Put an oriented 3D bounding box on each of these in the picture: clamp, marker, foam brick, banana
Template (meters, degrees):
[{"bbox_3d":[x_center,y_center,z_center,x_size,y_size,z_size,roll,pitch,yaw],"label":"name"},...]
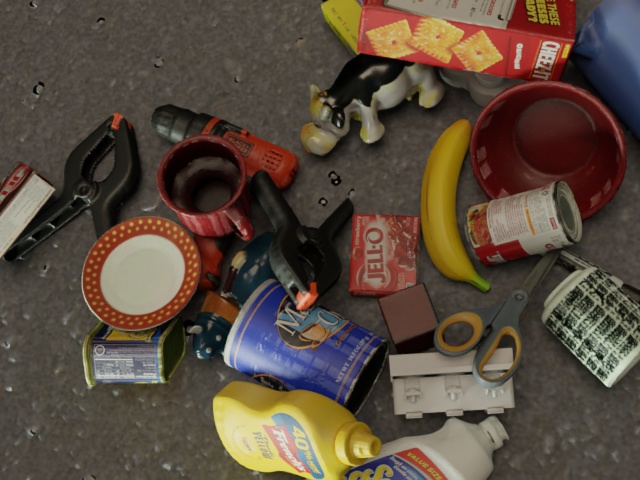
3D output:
[{"bbox_3d":[-0.007,0.001,1.120,0.120,0.039,0.171,6,51,-22],"label":"clamp"},{"bbox_3d":[0.284,0.035,1.112,0.121,0.020,0.020,31,81,18],"label":"marker"},{"bbox_3d":[0.095,0.084,1.102,0.053,0.078,0.051,-21,70,2],"label":"foam brick"},{"bbox_3d":[0.139,-0.039,1.150,0.069,0.037,0.198,6,73,-31],"label":"banana"},{"bbox_3d":[-0.273,-0.048,1.231,0.165,0.036,0.210,7,72,19],"label":"clamp"}]

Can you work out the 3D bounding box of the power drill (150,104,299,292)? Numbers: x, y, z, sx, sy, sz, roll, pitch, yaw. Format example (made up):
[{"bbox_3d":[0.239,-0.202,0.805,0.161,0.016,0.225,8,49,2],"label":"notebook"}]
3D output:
[{"bbox_3d":[-0.140,-0.050,1.195,0.184,0.057,0.187,23,79,16],"label":"power drill"}]

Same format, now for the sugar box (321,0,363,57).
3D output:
[{"bbox_3d":[0.100,-0.277,1.225,0.176,0.048,0.093,-35,71,0],"label":"sugar box"}]

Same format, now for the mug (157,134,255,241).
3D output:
[{"bbox_3d":[-0.108,-0.044,1.114,0.093,0.081,0.117,-43,71,-11],"label":"mug"}]

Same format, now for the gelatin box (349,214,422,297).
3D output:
[{"bbox_3d":[0.070,0.018,1.150,0.073,0.030,0.089,2,73,11],"label":"gelatin box"}]

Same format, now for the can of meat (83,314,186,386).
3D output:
[{"bbox_3d":[-0.195,0.114,1.135,0.084,0.102,0.057,-1,107,7],"label":"can of meat"}]

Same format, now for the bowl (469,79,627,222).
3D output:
[{"bbox_3d":[0.241,-0.098,1.115,0.162,0.055,0.162,10,119,19],"label":"bowl"}]

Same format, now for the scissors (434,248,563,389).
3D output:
[{"bbox_3d":[0.178,0.060,1.069,0.096,0.016,0.201,16,53,13],"label":"scissors"}]

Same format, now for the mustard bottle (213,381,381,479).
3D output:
[{"bbox_3d":[-0.017,0.190,1.041,0.192,0.096,0.058,-1,28,44],"label":"mustard bottle"}]

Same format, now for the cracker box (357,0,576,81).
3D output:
[{"bbox_3d":[0.156,-0.254,1.124,0.213,0.072,0.164,10,52,2],"label":"cracker box"}]

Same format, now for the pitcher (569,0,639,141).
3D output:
[{"bbox_3d":[0.380,-0.150,1.101,0.149,0.145,0.243,-36,74,11],"label":"pitcher"}]

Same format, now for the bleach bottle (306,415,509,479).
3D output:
[{"bbox_3d":[0.070,0.244,1.068,0.251,0.068,0.103,-30,65,-3],"label":"bleach bottle"}]

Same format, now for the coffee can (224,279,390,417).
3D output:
[{"bbox_3d":[-0.013,0.116,1.099,0.140,0.102,0.103,27,80,16],"label":"coffee can"}]

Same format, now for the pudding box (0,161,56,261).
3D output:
[{"bbox_3d":[-0.356,-0.033,1.215,0.039,0.090,0.113,38,83,-27],"label":"pudding box"}]

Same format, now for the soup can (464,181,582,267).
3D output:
[{"bbox_3d":[0.209,-0.017,1.096,0.102,0.068,0.068,-16,70,30],"label":"soup can"}]
